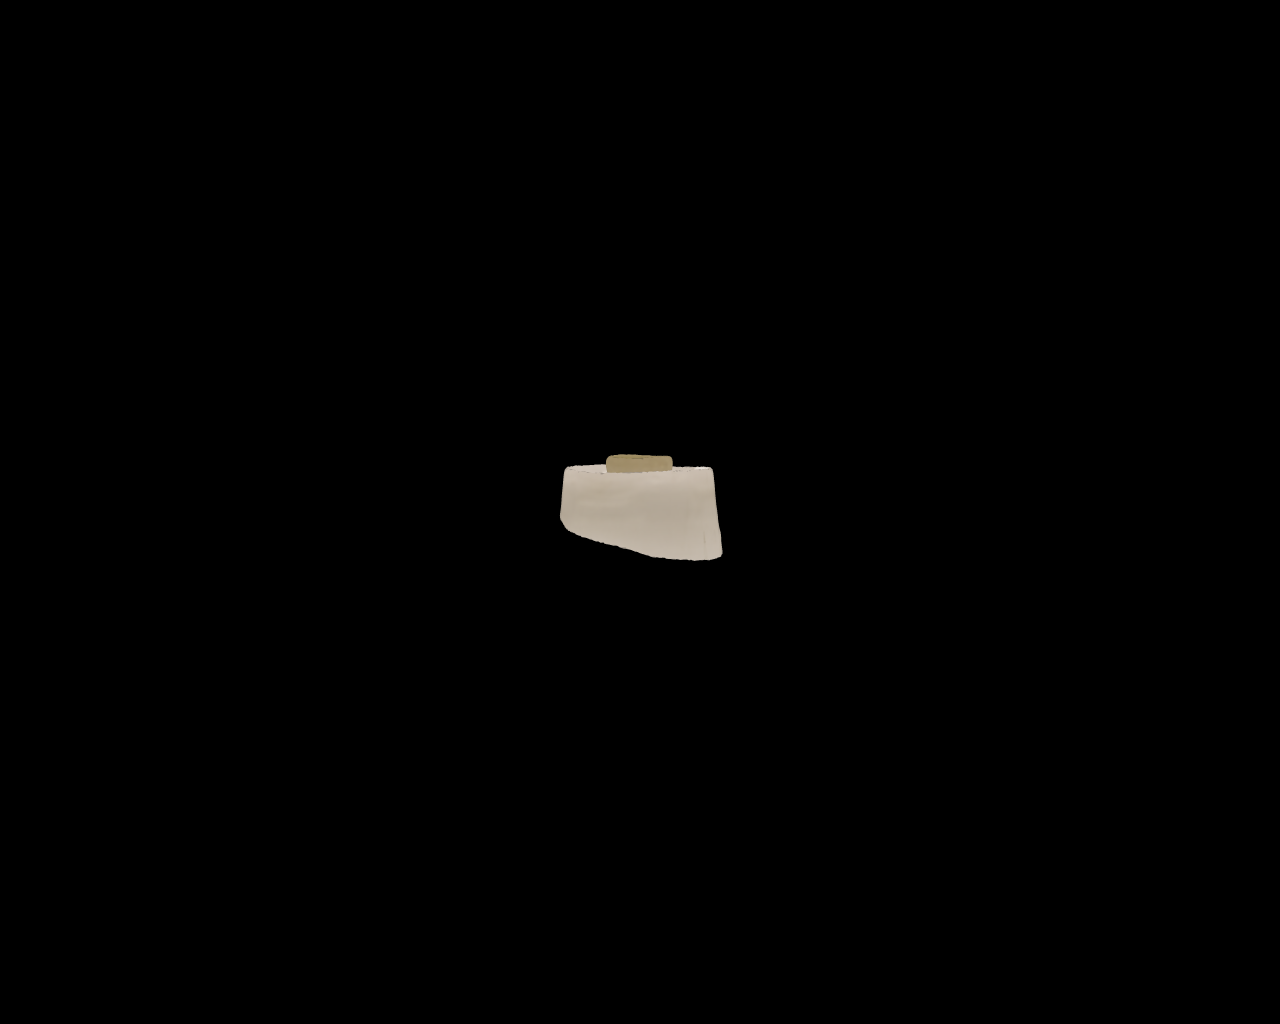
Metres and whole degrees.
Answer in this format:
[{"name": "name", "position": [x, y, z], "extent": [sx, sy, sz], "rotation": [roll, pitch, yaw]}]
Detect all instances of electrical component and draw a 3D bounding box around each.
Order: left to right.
[{"name": "electrical component", "position": [0.001, -0.003, 0.650], "extent": [0.099, 0.064, 0.099], "rotation": [0, 5, 0]}]
